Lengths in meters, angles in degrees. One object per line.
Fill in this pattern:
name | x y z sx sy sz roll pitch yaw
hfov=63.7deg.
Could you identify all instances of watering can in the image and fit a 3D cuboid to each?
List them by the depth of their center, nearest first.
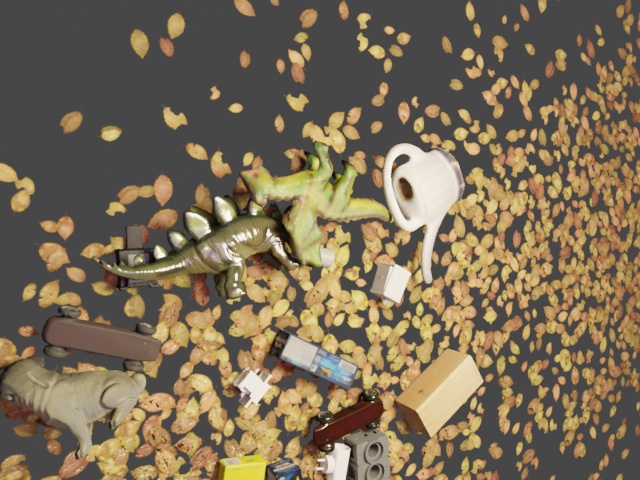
watering can | 0.267 -0.086 1.281 0.227 0.104 0.344 -30 106 -28

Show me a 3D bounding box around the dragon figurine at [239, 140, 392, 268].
dragon figurine | 0.003 -0.056 1.107 0.405 0.122 0.246 35 69 -32
